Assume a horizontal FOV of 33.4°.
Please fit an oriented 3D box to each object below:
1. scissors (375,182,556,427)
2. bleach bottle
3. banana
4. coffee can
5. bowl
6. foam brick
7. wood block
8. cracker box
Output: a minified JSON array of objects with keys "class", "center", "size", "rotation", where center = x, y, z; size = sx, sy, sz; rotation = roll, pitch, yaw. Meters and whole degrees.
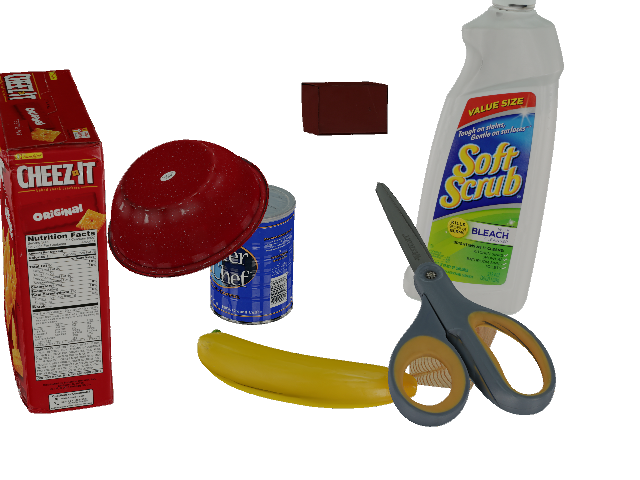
[{"class":"scissors","center":[0.052,0.036,0.614],"size":[0.096,0.016,0.202],"rotation":[-25,45,-20]},{"class":"bleach bottle","center":[0.125,-0.072,0.811],"size":[0.103,0.251,0.068],"rotation":[10,23,15]},{"class":"banana","center":[-0.026,0.096,0.816],"size":[0.198,0.037,0.069],"rotation":[12,27,32]},{"class":"coffee can","center":[-0.082,0.015,1.276],"size":[0.103,0.140,0.103],"rotation":[1,26,-1]},{"class":"bowl","center":[-0.132,-0.043,0.991],"size":[0.162,0.162,0.055],"rotation":[0,-41,21]},{"class":"foam brick","center":[0.025,-0.135,1.093],"size":[0.078,0.051,0.053],"rotation":[-3,13,-19]},{"class":"wood block","center":[0.197,0.131,1.555],"size":[0.091,0.090,0.205],"rotation":[4,19,18]},{"class":"cracker box","center":[-0.207,-0.002,0.809],"size":[0.072,0.214,0.164],"rotation":[-7,28,-19]}]
